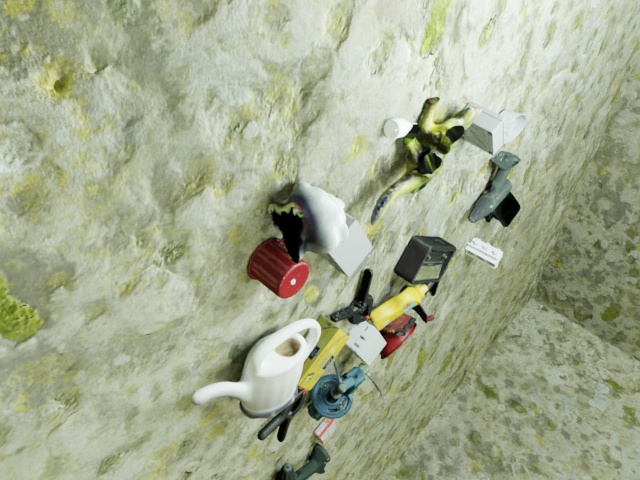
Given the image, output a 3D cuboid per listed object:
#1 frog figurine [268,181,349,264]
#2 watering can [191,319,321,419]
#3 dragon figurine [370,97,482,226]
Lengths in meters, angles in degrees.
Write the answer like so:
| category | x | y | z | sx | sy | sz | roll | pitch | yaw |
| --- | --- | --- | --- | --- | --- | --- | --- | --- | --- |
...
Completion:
| category | x | y | z | sx | sy | sz | roll | pitch | yaw |
| --- | --- | --- | --- | --- | --- | --- | --- | --- | --- |
| frog figurine | 0.003 | -0.046 | 0.921 | 0.161 | 0.139 | 0.120 | -24 | 154 | -41 |
| watering can | -0.128 | 0.290 | 1.079 | 0.352 | 0.105 | 0.219 | -26 | 140 | -41 |
| dragon figurine | 0.247 | -0.172 | 1.203 | 0.412 | 0.123 | 0.239 | -52 | 158 | -6 |
